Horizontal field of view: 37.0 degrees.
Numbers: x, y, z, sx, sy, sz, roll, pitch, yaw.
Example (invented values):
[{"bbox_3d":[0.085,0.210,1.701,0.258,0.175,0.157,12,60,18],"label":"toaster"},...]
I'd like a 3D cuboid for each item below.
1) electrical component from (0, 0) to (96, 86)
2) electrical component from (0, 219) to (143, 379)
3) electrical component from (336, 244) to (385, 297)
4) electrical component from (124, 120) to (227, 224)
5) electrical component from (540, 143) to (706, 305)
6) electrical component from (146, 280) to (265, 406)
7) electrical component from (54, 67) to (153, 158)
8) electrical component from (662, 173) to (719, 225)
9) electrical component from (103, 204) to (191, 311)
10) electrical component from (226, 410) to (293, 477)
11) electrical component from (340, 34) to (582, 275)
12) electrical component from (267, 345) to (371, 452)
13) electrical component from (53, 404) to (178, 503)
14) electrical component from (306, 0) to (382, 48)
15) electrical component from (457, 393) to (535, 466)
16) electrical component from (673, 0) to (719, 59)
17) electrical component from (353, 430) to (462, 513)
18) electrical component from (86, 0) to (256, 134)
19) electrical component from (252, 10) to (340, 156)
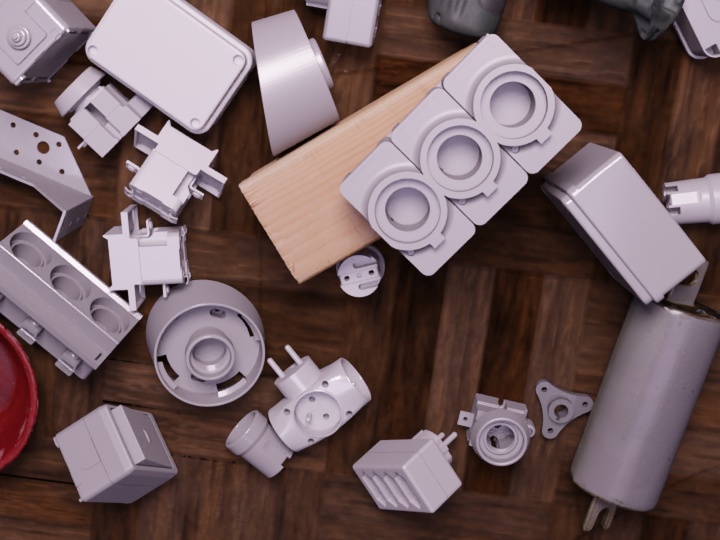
[{"bbox_3d":[-0.253,-0.183,0.817,0.062,0.096,0.061,-42,97,9],"label":"electrical component"},{"bbox_3d":[-0.249,0.027,0.878,0.121,0.078,0.063,41,123,-7],"label":"electrical component"},{"bbox_3d":[0.000,0.000,0.873,0.040,0.046,0.040,0,102,2],"label":"electrical component"},{"bbox_3d":[-0.150,-0.075,0.852,0.081,0.042,0.063,31,74,-4],"label":"electrical component"},{"bbox_3d":[0.199,-0.038,0.827,0.056,0.108,0.108,-40,98,7],"label":"electrical component"},{"bbox_3d":[-0.128,0.062,0.895,0.099,0.064,0.099,-3,107,-11],"label":"electrical component"},{"bbox_3d":[-0.208,-0.127,0.854,0.066,0.048,0.055,-43,105,10],"label":"electrical component"},{"bbox_3d":[0.267,-0.055,0.856,0.046,0.040,0.040,-6,102,9],"label":"electrical component"},{"bbox_3d":[-0.173,-0.012,0.880,0.064,0.042,0.081,-3,103,-1],"label":"electrical component"},{"bbox_3d":[-0.084,0.148,0.913,0.046,0.040,0.040,43,100,-13],"label":"electrical component"},{"bbox_3d":[0.069,-0.081,0.753,0.089,0.061,0.150,44,100,-6],"label":"electrical component"},{"bbox_3d":[-0.045,0.099,0.898,0.077,0.044,0.079,-37,99,9],"label":"electrical component"},{"bbox_3d":[-0.195,0.152,0.894,0.061,0.096,0.061,-33,70,8],"label":"electrical component"},{"bbox_3d":[-0.020,-0.219,0.826,0.076,0.047,0.083,10,103,1],"label":"electrical component"},{"bbox_3d":[0.115,0.133,0.894,0.066,0.055,0.048,13,102,-1],"label":"electrical component"},{"bbox_3d":[0.266,-0.224,0.810,0.078,0.057,0.113,-28,100,8],"label":"electrical component"},{"bbox_3d":[0.051,0.159,0.898,0.076,0.083,0.047,-38,101,-29],"label":"electrical component"},{"bbox_3d":[-0.146,-0.167,0.837,0.113,0.057,0.078,35,101,-6],"label":"electrical component"},{"bbox_3d":[-0.056,-0.145,0.819,0.064,0.099,0.099,-23,101,0],"label":"electrical component"}]
